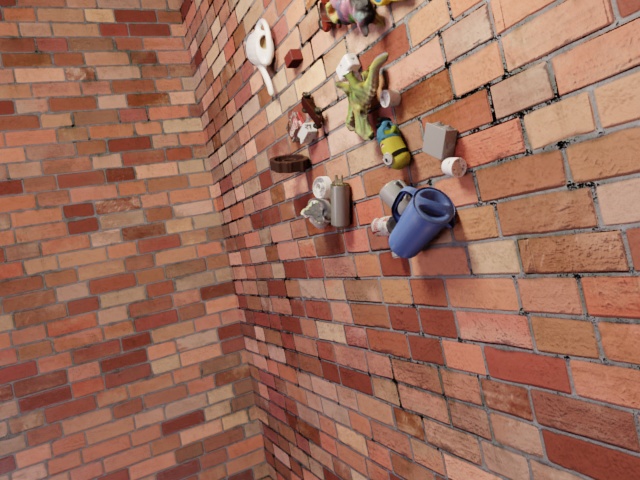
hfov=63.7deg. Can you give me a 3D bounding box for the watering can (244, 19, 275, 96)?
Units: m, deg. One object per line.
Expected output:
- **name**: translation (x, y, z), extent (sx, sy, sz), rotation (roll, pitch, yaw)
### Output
- **watering can**: translation (-0.278, -0.866, 2.451), extent (0.104, 0.343, 0.226), rotation (-10, 18, -25)

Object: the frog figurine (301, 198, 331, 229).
- **frog figurine**: translation (0.007, -0.109, 2.170), extent (0.137, 0.123, 0.158), rotation (4, -8, 23)

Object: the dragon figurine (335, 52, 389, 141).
- **dragon figurine**: translation (0.156, -0.453, 1.715), extent (0.122, 0.242, 0.411), rotation (-14, 6, -14)
